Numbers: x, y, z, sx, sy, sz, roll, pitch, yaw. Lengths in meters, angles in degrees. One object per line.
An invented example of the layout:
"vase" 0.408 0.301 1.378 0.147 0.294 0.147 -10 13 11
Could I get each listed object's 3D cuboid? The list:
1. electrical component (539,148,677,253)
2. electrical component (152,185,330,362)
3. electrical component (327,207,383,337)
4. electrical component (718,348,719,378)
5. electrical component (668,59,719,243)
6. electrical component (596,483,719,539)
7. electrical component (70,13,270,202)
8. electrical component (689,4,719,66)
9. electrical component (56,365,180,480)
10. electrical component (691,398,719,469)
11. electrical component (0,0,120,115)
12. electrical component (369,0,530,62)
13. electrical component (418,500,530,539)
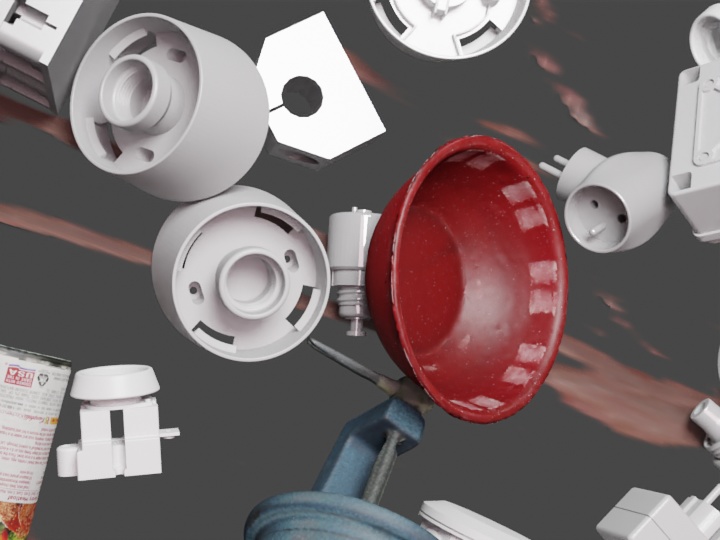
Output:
"electrical component" 0.149 -0.051 0.666 0.079 0.043 0.077 32 36 27
"electrical component" -0.067 0.002 0.619 0.099 0.064 0.099 -3 99 -18
"electrical component" 0.000 0.000 0.635 0.040 0.040 0.078 5 84 -13
"electrical component" 0.264 0.059 0.684 0.047 0.055 0.055 8 83 -16
"electrical component" 0.249 -0.081 0.647 0.056 0.109 0.108 43 48 -35
"electrical component" 0.206 0.166 0.664 0.076 0.047 0.083 -42 95 -13
"electrical component" -0.109 -0.091 0.600 0.099 0.064 0.099 -5 80 27
"electrical component" 0.252 -0.155 0.706 0.055 0.048 0.066 -22 90 -22
"electrical component" -0.134 0.083 0.594 0.066 0.048 0.055 -3 93 -13
"electrical component" 0.238 0.107 0.679 0.062 0.048 0.048 41 77 1
"electrical component" -0.151 -0.190 0.584 0.060 0.105 0.186 27 79 -9
"electrical component" 0.051 -0.172 0.647 0.099 0.064 0.099 0 93 -3
"electrical component" 0.065 0.168 0.615 0.080 0.080 0.051 26 84 -10
